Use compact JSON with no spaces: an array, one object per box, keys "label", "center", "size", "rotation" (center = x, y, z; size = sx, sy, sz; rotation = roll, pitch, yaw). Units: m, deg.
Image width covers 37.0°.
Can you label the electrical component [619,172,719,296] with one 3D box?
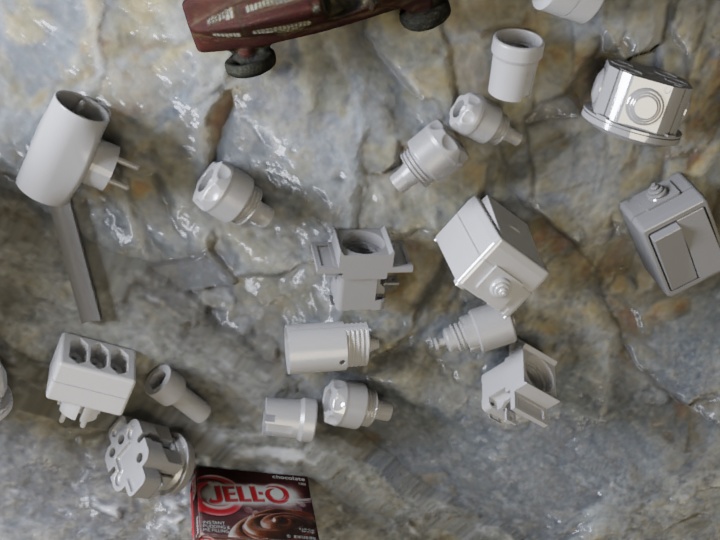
[{"label":"electrical component","center":[0.272,-0.034,0.932],"size":[0.062,0.061,0.096],"rotation":[-28,122,6]}]

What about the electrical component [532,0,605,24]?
[{"label":"electrical component","center":[0.157,-0.254,0.780],"size":[0.074,0.052,0.138],"rotation":[13,117,-19]}]

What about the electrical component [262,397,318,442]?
[{"label":"electrical component","center":[-0.064,0.135,0.980],"size":[0.046,0.040,0.040],"rotation":[7,119,-8]}]

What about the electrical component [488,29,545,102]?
[{"label":"electrical component","center":[0.120,-0.159,0.839],"size":[0.040,0.040,0.046],"rotation":[-2,127,-10]}]

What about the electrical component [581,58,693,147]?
[{"label":"electrical component","center":[0.221,-0.132,0.852],"size":[0.080,0.080,0.051],"rotation":[8,113,-16]}]

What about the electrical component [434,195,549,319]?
[{"label":"electrical component","center":[0.113,-0.011,0.892],"size":[0.062,0.096,0.061],"rotation":[33,109,-26]}]

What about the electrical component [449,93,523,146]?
[{"label":"electrical component","center":[0.104,-0.117,0.863],"size":[0.061,0.035,0.035],"rotation":[22,114,-25]}]

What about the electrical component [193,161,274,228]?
[{"label":"electrical component","center":[-0.098,-0.056,0.855],"size":[0.062,0.043,0.043],"rotation":[32,110,-27]}]

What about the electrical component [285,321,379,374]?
[{"label":"electrical component","center":[-0.024,0.067,0.943],"size":[0.081,0.043,0.043],"rotation":[-3,121,-9]}]

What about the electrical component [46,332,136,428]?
[{"label":"electrical component","center":[-0.235,0.103,0.921],"size":[0.066,0.047,0.076],"rotation":[18,116,-20]}]

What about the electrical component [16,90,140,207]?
[{"label":"electrical component","center":[-0.208,-0.085,0.814],"size":[0.079,0.044,0.077],"rotation":[22,114,-23]}]

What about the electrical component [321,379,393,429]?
[{"label":"electrical component","center":[-0.001,0.124,0.983],"size":[0.062,0.043,0.043],"rotation":[13,117,-19]}]

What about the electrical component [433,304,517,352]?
[{"label":"electrical component","center":[0.104,0.055,0.963],"size":[0.078,0.040,0.040],"rotation":[-18,123,0]}]

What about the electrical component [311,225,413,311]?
[{"label":"electrical component","center":[0.000,0.000,0.909],"size":[0.081,0.042,0.063],"rotation":[0,122,-10]}]

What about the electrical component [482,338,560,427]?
[{"label":"electrical component","center":[0.145,0.107,0.987],"size":[0.042,0.081,0.064],"rotation":[31,133,-26]}]

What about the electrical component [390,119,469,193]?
[{"label":"electrical component","center":[0.053,-0.087,0.866],"size":[0.062,0.043,0.043],"rotation":[-39,120,14]}]

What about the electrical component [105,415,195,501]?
[{"label":"electrical component","center":[-0.185,0.170,0.959],"size":[0.057,0.078,0.058],"rotation":[23,116,-43]}]

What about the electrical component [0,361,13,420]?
[{"label":"electrical component","center":[-0.329,0.097,0.880],"size":[0.080,0.080,0.051],"rotation":[-5,116,-8]}]
